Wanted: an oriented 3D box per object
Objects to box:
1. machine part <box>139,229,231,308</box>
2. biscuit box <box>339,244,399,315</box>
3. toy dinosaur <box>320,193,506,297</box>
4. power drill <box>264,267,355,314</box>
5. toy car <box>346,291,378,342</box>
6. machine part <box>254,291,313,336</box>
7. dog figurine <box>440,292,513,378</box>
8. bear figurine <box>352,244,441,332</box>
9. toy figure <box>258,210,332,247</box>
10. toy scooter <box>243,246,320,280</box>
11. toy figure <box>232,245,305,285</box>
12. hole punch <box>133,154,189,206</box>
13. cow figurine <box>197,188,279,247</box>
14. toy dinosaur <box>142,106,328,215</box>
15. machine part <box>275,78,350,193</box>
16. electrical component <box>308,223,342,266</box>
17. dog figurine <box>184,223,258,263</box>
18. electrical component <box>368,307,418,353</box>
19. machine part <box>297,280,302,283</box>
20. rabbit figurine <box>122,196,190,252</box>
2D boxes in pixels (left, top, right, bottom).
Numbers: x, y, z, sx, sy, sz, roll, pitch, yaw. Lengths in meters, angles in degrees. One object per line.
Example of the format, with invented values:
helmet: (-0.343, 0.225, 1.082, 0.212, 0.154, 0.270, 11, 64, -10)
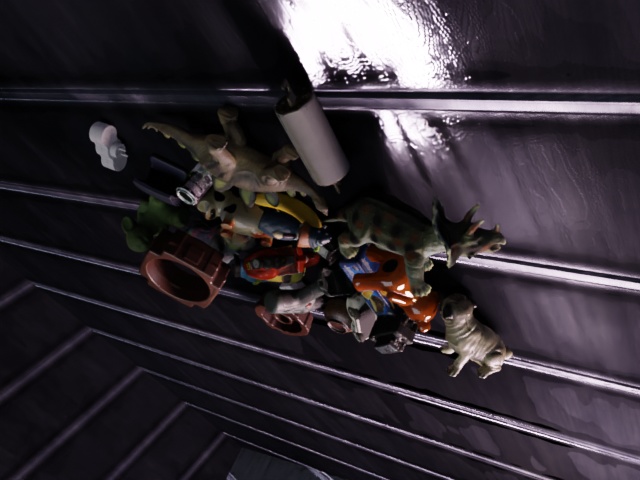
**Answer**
machine part: (-0.342, 0.073, 1.361, 0.201, 0.087, 0.201, 30, 140, -11)
biscuit box: (0.121, 0.096, 1.266, 0.059, 0.063, 0.202, -5, 135, 40)
toy dinosaur: (0.138, -0.027, 1.040, 0.405, 0.131, 0.191, 22, 132, 29)
power drill: (-0.012, 0.132, 1.363, 0.232, 0.086, 0.207, 2, 162, -45)
toy car: (0.113, 0.196, 1.396, 0.056, 0.073, 0.201, 42, 159, 35)
machine part: (-0.107, 0.224, 1.631, 0.179, 0.056, 0.179, 19, 147, 13)
dog figurine: (0.357, 0.204, 1.219, 0.172, 0.121, 0.190, -8, 123, -8)
bear figurine: (0.181, 0.110, 1.194, 0.132, 0.120, 0.195, 4, 145, 40)
toy figure: (-0.052, -0.020, 1.136, 0.154, 0.064, 0.058, 19, 163, -1)
toy scooter: (-0.086, 0.050, 1.245, 0.184, 0.075, 0.135, -7, 178, -9)
toy figure: (-0.127, 0.070, 1.345, 0.180, 0.089, 0.082, -3, 156, -16)
hole punch: (-0.388, -0.131, 1.325, 0.142, 0.092, 0.115, 23, 151, 4)
cow figurine: (-0.190, -0.068, 1.245, 0.195, 0.127, 0.085, 13, 148, -2)
toy dinosaur: (-0.184, -0.166, 1.104, 0.472, 0.105, 0.198, 31, 152, 10)
machine part: (-0.011, -0.183, 0.967, 0.079, 0.079, 0.243, 2, 138, 36)
electrical component: (-0.003, -0.004, 1.231, 0.119, 0.048, 0.074, 38, 149, 18)
dog figurine: (-0.261, -0.009, 1.377, 0.191, 0.108, 0.219, 27, 144, -5)
electrical component: (0.184, 0.213, 1.315, 0.058, 0.134, 0.115, 38, 145, -15)
machine part: (-0.119, 0.085, 1.438, 0.139, 0.039, 0.084, 18, -179, 22)
rabbit figurine: (-0.461, -0.043, 1.424, 0.159, 0.170, 0.121, -4, 135, 40)
